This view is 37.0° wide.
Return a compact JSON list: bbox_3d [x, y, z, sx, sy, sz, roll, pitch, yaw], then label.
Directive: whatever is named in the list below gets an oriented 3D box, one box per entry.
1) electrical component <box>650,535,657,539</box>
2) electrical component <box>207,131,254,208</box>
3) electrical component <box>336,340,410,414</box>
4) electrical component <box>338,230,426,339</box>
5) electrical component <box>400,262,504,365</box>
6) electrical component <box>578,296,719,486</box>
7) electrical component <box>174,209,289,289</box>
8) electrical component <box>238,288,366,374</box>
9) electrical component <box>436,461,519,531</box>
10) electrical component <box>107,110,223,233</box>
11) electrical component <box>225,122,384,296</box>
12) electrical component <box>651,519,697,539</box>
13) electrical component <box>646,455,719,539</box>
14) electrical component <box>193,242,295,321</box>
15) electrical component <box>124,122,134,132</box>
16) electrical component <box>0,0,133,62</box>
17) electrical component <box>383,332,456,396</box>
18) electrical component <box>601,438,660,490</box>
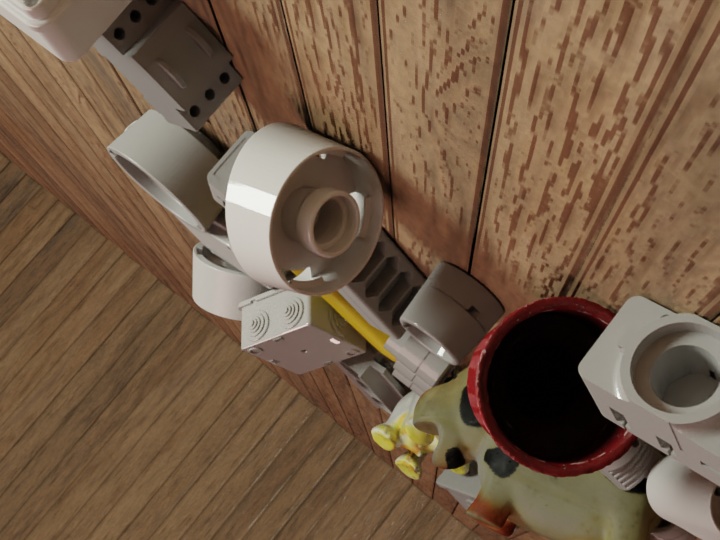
[{"bbox_3d":[0.214,0.217,0.964,0.100,0.048,0.099,29,165,44],"label":"electrical component"},{"bbox_3d":[-0.062,-0.052,0.781,0.089,0.050,0.055,38,170,5],"label":"electrical component"},{"bbox_3d":[0.028,0.098,1.065,0.079,0.063,0.121,31,167,38],"label":"electrical component"},{"bbox_3d":[0.000,0.000,0.794,0.083,0.047,0.076,47,167,-36],"label":"electrical component"},{"bbox_3d":[0.060,0.030,0.716,0.055,0.047,0.055,38,169,8],"label":"electrical component"},{"bbox_3d":[0.153,0.057,0.497,0.089,0.050,0.055,31,167,38],"label":"electrical component"},{"bbox_3d":[-0.109,-0.040,0.976,0.113,0.057,0.078,29,165,44],"label":"electrical component"},{"bbox_3d":[-0.051,0.054,0.985,0.100,0.048,0.100,-21,147,32],"label":"electrical component"},{"bbox_3d":[0.129,0.179,0.960,0.048,0.099,0.100,48,162,-16],"label":"electrical component"},{"bbox_3d":[-0.153,-0.089,0.910,0.108,0.060,0.108,38,169,9],"label":"electrical component"},{"bbox_3d":[-0.035,-0.035,0.644,0.064,0.099,0.099,20,159,43],"label":"electrical component"},{"bbox_3d":[0.228,0.182,0.795,0.044,0.044,0.065,31,171,40],"label":"electrical component"},{"bbox_3d":[0.225,0.148,0.654,0.079,0.043,0.077,40,169,-7],"label":"electrical component"},{"bbox_3d":[-0.113,0.014,1.053,0.108,0.060,0.108,9,-160,-3],"label":"electrical component"},{"bbox_3d":[-0.195,-0.112,1.012,0.062,0.048,0.048,52,165,-25],"label":"electrical component"},{"bbox_3d":[-0.183,-0.179,0.589,0.113,0.078,0.057,37,172,14],"label":"electrical component"},{"bbox_3d":[0.044,0.060,0.880,0.074,0.052,0.138,38,169,8],"label":"electrical component"},{"bbox_3d":[0.162,0.107,0.696,0.081,0.043,0.043,42,169,-14],"label":"electrical component"}]
